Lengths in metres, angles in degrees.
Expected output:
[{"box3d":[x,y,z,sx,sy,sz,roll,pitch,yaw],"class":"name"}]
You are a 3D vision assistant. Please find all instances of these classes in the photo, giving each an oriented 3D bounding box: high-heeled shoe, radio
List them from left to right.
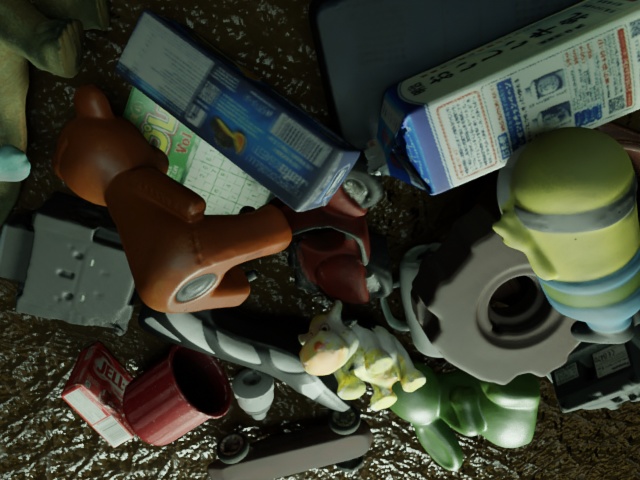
[{"box3d":[-0.078,0.130,0.587,0.145,0.086,0.248,-27,114,15],"class":"high-heeled shoe"},{"box3d":[0.113,-0.164,0.473,0.230,0.073,0.130,-11,116,0],"class":"radio"}]

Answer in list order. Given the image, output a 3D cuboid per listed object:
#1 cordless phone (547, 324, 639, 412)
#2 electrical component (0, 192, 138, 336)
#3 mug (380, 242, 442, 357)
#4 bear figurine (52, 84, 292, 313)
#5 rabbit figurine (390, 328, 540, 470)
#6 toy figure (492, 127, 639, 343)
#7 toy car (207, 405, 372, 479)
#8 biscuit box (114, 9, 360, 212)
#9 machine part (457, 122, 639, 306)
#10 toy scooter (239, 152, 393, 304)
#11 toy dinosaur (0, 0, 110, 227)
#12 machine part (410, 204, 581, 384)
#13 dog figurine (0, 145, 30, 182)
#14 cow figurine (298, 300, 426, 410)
[{"box3d":[0.373,0.149,0.626,0.184,0.089,0.146,12,143,-21],"class":"cordless phone"},{"box3d":[-0.239,0.022,0.527,0.134,0.058,0.114,16,110,-14],"class":"electrical component"},{"box3d":[0.116,0.059,0.580,0.110,0.081,0.107,-4,115,36],"class":"mug"},{"box3d":[-0.140,-0.034,0.466,0.132,0.196,0.120,-10,144,-49],"class":"bear figurine"},{"box3d":[0.156,0.180,0.633,0.170,0.121,0.158,3,123,12],"class":"rabbit figurine"},{"box3d":[0.195,-0.001,0.393,0.089,0.082,0.180,-19,118,35],"class":"toy figure"},{"box3d":[-0.036,0.257,0.661,0.202,0.053,0.089,-12,126,-5],"class":"toy car"},{"box3d":[-0.066,-0.104,0.437,0.203,0.063,0.059,38,107,10],"class":"biscuit box"},{"box3d":[0.258,-0.022,0.547,0.201,0.087,0.200,17,112,-12],"class":"machine part"},{"box3d":[-0.001,-0.002,0.522,0.135,0.075,0.183,-9,133,6],"class":"toy scooter"},{"box3d":[-0.271,-0.186,0.406,0.199,0.105,0.470,4,119,0],"class":"toy dinosaur"},{"box3d":[0.176,0.051,0.494,0.179,0.056,0.179,-2,115,-4],"class":"machine part"},{"box3d":[-0.311,-0.025,0.340,0.192,0.219,0.108,-7,125,13],"class":"dog figurine"},{"box3d":[0.034,0.108,0.551,0.068,0.098,0.167,-39,137,14],"class":"cow figurine"}]
